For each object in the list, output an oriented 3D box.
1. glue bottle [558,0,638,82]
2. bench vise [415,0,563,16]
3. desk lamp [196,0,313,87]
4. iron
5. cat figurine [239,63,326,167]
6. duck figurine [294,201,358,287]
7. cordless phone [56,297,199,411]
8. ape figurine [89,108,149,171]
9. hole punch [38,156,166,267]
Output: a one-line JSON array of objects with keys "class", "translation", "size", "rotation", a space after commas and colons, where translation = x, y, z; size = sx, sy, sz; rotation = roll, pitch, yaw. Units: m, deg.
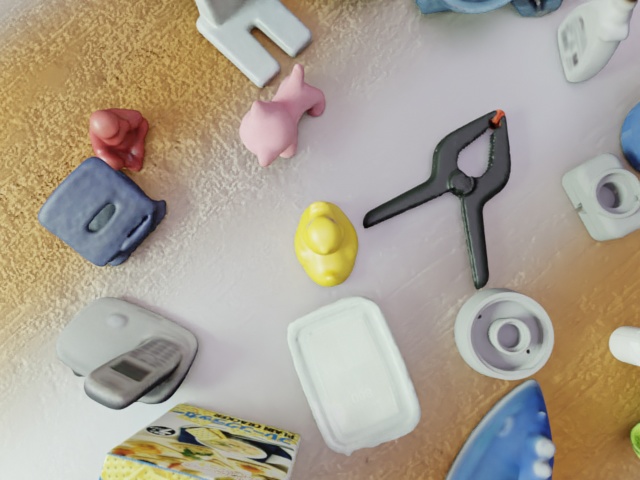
[{"class": "glue bottle", "translation": [0.311, -0.238, 0.628], "size": [0.037, 0.173, 0.078], "rotation": [-8, 85, 3]}, {"class": "bench vise", "translation": [0.212, -0.326, 0.616], "size": [0.207, 0.220, 0.121], "rotation": [-21, 85, 1]}, {"class": "desk lamp", "translation": [-0.113, -0.304, 0.633], "size": [0.203, 0.213, 0.118], "rotation": [44, 89, 5]}, {"class": "iron", "translation": [0.203, 0.280, 0.609], "size": [0.118, 0.141, 0.258], "rotation": [20, 87, 4]}, {"class": "cat figurine", "translation": [-0.049, -0.145, 0.666], "size": [0.067, 0.118, 0.128], "rotation": [29, 88, 5]}, {"class": "duck figurine", "translation": [0.006, 0.002, 0.668], "size": [0.077, 0.086, 0.104], "rotation": [-8, 85, 2]}, {"class": "cordless phone", "translation": [-0.225, 0.125, 0.620], "size": [0.147, 0.185, 0.094], "rotation": [21, 87, 4]}, {"class": "ape figurine", "translation": [-0.246, -0.129, 0.687], "size": [0.078, 0.092, 0.076], "rotation": [-42, 85, -1]}, {"class": "hole punch", "translation": [-0.255, -0.032, 0.680], "size": [0.101, 0.091, 0.109], "rotation": [41, 89, 5]}]
